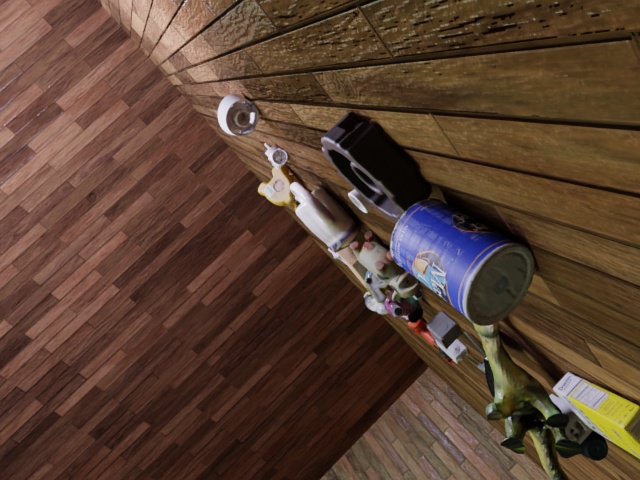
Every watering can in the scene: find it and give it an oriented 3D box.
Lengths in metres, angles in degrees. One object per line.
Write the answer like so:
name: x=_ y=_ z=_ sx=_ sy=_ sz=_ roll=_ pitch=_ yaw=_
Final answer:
watering can: x=0.004 y=-0.071 z=1.403 sx=0.224 sy=0.104 sz=0.348 roll=46 pitch=180 yaw=-2

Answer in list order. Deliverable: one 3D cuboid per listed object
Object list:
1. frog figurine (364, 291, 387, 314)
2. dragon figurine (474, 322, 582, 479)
frog figurine: x=0.228 y=0.195 z=1.657 sx=0.160 sy=0.120 sz=0.139 roll=37 pitch=-152 yaw=2
dragon figurine: x=0.365 y=0.267 z=0.948 sx=0.403 sy=0.121 sz=0.249 roll=58 pitch=-161 yaw=-33
